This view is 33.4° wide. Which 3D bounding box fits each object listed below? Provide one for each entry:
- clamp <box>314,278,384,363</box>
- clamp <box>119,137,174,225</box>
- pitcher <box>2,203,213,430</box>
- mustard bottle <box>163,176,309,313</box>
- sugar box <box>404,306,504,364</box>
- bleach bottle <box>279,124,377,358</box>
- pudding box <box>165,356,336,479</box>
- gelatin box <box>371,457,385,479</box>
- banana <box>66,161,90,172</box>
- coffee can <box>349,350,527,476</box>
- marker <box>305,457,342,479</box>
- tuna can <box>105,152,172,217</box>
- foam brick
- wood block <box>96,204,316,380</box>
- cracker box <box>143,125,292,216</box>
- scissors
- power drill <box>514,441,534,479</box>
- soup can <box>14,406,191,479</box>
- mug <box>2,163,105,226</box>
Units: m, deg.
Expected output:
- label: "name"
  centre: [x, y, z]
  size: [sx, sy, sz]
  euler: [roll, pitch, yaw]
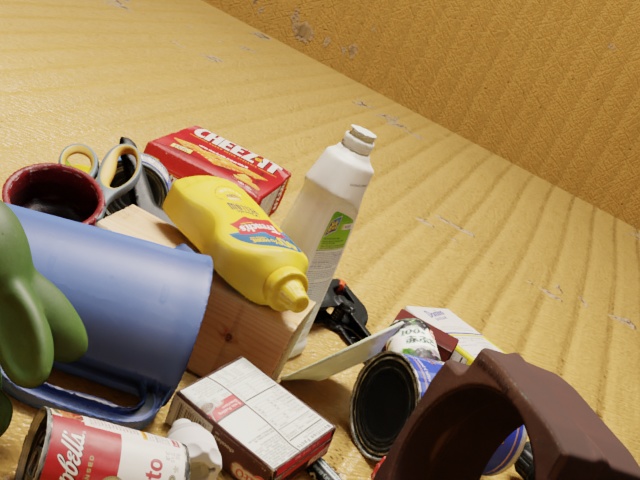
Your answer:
- label: "clamp"
  centre: [0.014, 0.082, 1.226]
  size: [0.120, 0.039, 0.171]
  euler: [37, 11, -21]
- label: "clamp"
  centre: [-0.199, -0.005, 1.128]
  size: [0.210, 0.036, 0.164]
  euler: [44, 55, 13]
- label: "pitcher"
  centre: [-0.218, 0.050, 0.864]
  size: [0.242, 0.145, 0.149]
  euler: [18, 6, -14]
- label: "mustard bottle"
  centre: [-0.065, 0.009, 0.985]
  size: [0.096, 0.058, 0.192]
  euler: [13, 22, -41]
- label: "sugar box"
  centre: [0.180, 0.144, 1.286]
  size: [0.093, 0.048, 0.176]
  euler: [8, 21, -47]
- label: "bleach bottle"
  centre: [-0.007, 0.001, 1.074]
  size: [0.068, 0.251, 0.102]
  euler: [33, 18, 20]
- label: "pudding box"
  centre: [-0.057, 0.154, 0.888]
  size: [0.114, 0.039, 0.089]
  euler: [36, 32, 23]
- label: "gelatin box"
  centre: [0.089, 0.231, 0.917]
  size: [0.089, 0.030, 0.073]
  euler: [23, 19, -10]
- label: "banana"
  centre: [-0.223, -0.054, 1.292]
  size: [0.197, 0.037, 0.069]
  euler: [22, 29, -14]
- label: "coffee can"
  centre: [0.113, 0.167, 1.016]
  size: [0.140, 0.103, 0.103]
  euler: [15, 20, -33]
- label: "marker"
  centre: [0.009, 0.203, 0.897]
  size: [0.020, 0.020, 0.121]
  euler: [8, 25, -47]
- label: "tuna can"
  centre: [-0.214, -0.056, 1.228]
  size: [0.086, 0.086, 0.034]
  euler: [23, 18, -12]
- label: "foam brick"
  centre: [0.112, 0.125, 1.229]
  size: [0.078, 0.051, 0.053]
  euler: [29, 18, 10]
- label: "wood block"
  centre: [-0.121, 0.059, 1.012]
  size: [0.206, 0.091, 0.090]
  euler: [28, 18, 5]
- label: "cracker box"
  centre: [-0.140, -0.084, 1.447]
  size: [0.164, 0.072, 0.213]
  euler: [27, 16, 3]
- label: "scissors"
  centre: [-0.248, -0.035, 1.097]
  size: [0.096, 0.016, 0.201]
  euler: [19, 48, 5]
- label: "power drill"
  centre: [0.302, 0.269, 1.074]
  size: [0.187, 0.057, 0.185]
  euler: [7, 29, -42]
- label: "soup can"
  centre: [-0.147, 0.158, 0.720]
  size: [0.102, 0.068, 0.068]
  euler: [19, 18, -22]
- label: "mug"
  centre: [-0.256, -0.021, 1.016]
  size: [0.093, 0.082, 0.117]
  euler: [6, 43, -15]
